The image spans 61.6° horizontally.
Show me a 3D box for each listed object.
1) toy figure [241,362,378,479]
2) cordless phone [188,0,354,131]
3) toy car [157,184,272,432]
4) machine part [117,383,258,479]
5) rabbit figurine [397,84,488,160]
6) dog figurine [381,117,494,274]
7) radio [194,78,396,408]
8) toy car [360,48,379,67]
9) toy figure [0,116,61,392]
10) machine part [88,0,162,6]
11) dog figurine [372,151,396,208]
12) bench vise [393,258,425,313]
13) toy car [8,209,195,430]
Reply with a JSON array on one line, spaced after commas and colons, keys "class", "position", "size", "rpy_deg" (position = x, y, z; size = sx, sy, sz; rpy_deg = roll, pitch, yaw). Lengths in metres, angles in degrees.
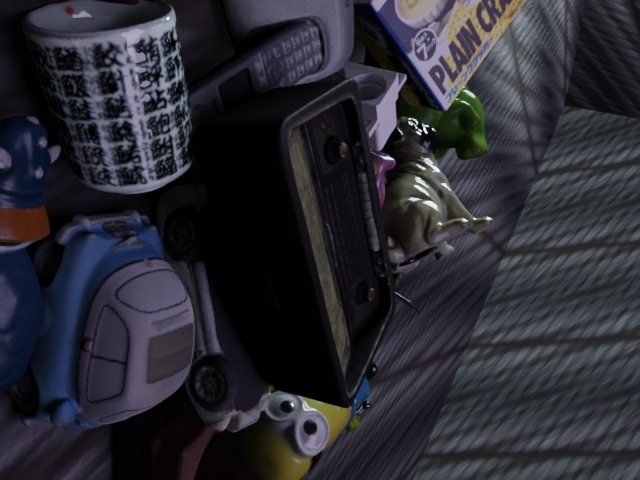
[{"class": "toy figure", "position": [-0.004, 0.171, 0.541], "size": [0.180, 0.082, 0.089], "rpy_deg": [-26, 127, -60]}, {"class": "cordless phone", "position": [-0.056, -0.165, 0.405], "size": [0.184, 0.089, 0.146], "rpy_deg": [-48, 147, -32]}, {"class": "toy car", "position": [-0.085, 0.053, 0.439], "size": [0.073, 0.056, 0.201], "rpy_deg": [0, 76, -62]}, {"class": "machine part", "position": [-0.104, 0.193, 0.546], "size": [0.201, 0.087, 0.201], "rpy_deg": [-28, 133, -55]}, {"class": "rabbit figurine", "position": [0.186, -0.199, 0.837], "size": [0.170, 0.121, 0.159], "rpy_deg": [-7, 110, -46]}, {"class": "dog figurine", "position": [0.103, -0.066, 0.680], "size": [0.121, 0.190, 0.172], "rpy_deg": [-39, 161, 35]}, {"class": "radio", "position": [-0.004, 0.000, 0.415], "size": [0.131, 0.073, 0.229], "rpy_deg": [-50, 136, -48]}, {"class": "toy car", "position": [0.068, -0.214, 0.654], "size": [0.089, 0.053, 0.202], "rpy_deg": [-63, 165, -68]}, {"class": "toy figure", "position": [-0.181, 0.007, 0.294], "size": [0.058, 0.064, 0.154], "rpy_deg": [7, 98, -26]}, {"class": "machine part", "position": [-0.103, -0.195, 0.236], "size": [0.179, 0.056, 0.179], "rpy_deg": [-173, -92, -87]}, {"class": "dog figurine", "position": [-0.001, -0.002, 0.600], "size": [0.191, 0.109, 0.219], "rpy_deg": [-22, 128, -60]}, {"class": "bench vise", "position": [0.106, 0.003, 0.809], "size": [0.240, 0.129, 0.223], "rpy_deg": [-64, 157, -6]}, {"class": "toy car", "position": [-0.136, 0.065, 0.374], "size": [0.109, 0.103, 0.161], "rpy_deg": [-11, 119, -63]}]
